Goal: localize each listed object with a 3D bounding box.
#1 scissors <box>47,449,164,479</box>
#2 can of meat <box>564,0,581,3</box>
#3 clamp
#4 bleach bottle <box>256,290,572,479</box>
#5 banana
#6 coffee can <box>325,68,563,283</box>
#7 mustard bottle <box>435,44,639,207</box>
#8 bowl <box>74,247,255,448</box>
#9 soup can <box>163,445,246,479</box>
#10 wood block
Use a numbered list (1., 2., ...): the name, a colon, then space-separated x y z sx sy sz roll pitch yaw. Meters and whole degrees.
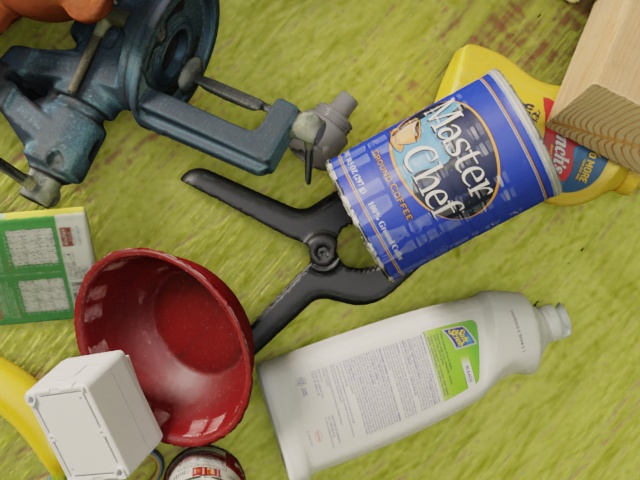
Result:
1. scissors: -0.226 0.191 0.848 0.201 0.016 0.096 -16 92 -5
2. can of meat: 0.189 -0.254 0.848 0.102 0.057 0.084 32 87 -6
3. clamp: -0.006 0.001 0.850 0.210 0.036 0.164 -17 94 0
4. bleach bottle: 0.081 0.108 0.851 0.250 0.068 0.102 -17 95 -7
5. banana: -0.261 0.121 0.823 0.198 0.037 0.069 35 77 2
6. coffee can: 0.089 -0.046 0.775 0.140 0.103 0.103 -28 95 6
7. mustard bottle: 0.184 -0.080 0.854 0.191 0.058 0.096 20 88 -6
8. bowl: -0.107 0.074 0.812 0.162 0.055 0.162 11 114 26
9. soup can: -0.089 0.201 0.817 0.068 0.102 0.068 0 92 -6
10. wood block: 0.261 -0.167 0.812 0.091 0.090 0.206 26 72 -5
